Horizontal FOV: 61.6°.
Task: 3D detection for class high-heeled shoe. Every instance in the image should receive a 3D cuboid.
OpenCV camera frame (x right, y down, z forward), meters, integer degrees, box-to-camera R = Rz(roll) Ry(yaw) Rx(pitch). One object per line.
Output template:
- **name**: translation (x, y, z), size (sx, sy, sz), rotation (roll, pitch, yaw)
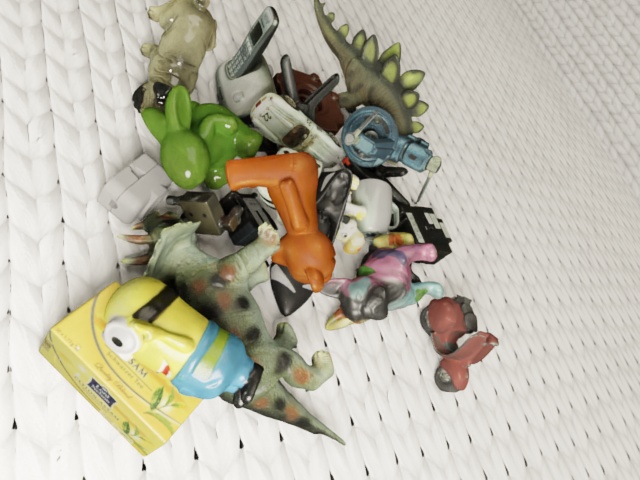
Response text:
- **high-heeled shoe**: translation (-0.002, -0.003, 0.847), size (0.086, 0.145, 0.249), rotation (29, 42, -21)

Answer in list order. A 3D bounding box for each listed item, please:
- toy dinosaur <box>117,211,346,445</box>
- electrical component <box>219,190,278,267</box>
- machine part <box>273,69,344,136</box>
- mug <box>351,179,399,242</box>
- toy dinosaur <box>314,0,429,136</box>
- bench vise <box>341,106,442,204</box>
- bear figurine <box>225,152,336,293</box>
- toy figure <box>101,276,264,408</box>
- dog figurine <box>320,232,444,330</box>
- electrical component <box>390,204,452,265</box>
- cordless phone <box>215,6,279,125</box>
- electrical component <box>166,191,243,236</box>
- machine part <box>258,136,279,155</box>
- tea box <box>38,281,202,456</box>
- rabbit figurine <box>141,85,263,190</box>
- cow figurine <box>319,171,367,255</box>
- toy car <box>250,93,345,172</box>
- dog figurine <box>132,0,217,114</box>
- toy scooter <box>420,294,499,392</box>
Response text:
- **toy dinosaur**: translation (-0.111, 0.120, 0.683), size (0.192, 0.131, 0.404), rotation (-24, 84, -29)
- **electrical component**: translation (-0.105, -0.016, 0.828), size (0.119, 0.048, 0.075), rotation (59, 24, 17)
- **machine part**: translation (-0.030, -0.277, 1.112), size (0.179, 0.056, 0.179), rotation (22, 47, -26)
- **mug**: translation (0.106, -0.048, 1.039), size (0.109, 0.081, 0.107), rotation (25, 56, -33)
- **toy dinosaur**: translation (0.112, -0.341, 1.179), size (0.471, 0.198, 0.105), rotation (46, 37, -5)
- **bench vise**: translation (0.123, -0.183, 1.054), size (0.224, 0.128, 0.240), rotation (42, 23, 15)
- **bear figurine**: translation (-0.047, -0.023, 0.763), size (0.120, 0.132, 0.195), rotation (-44, 129, -75)
- **toy figure**: translation (-0.145, 0.111, 0.574), size (0.180, 0.082, 0.089), rotation (31, 31, -14)
- **dog figurine**: translation (0.085, 0.070, 0.901), size (0.219, 0.192, 0.108), rotation (-18, 112, -24)
- **electrical component**: translation (0.210, -0.009, 1.110), size (0.134, 0.058, 0.115), rotation (5, 58, -40)
- **cordless phone**: translation (-0.109, -0.307, 0.962), size (0.088, 0.184, 0.147), rotation (4, 56, -35)
- **electrical component**: translation (-0.163, -0.039, 0.775), size (0.045, 0.102, 0.078), rotation (-57, 137, -43)
- **machine part**: translation (-0.139, -0.173, 0.946), size (0.139, 0.039, 0.084), rotation (4, 51, -38)
- **tea box**: translation (-0.213, 0.143, 0.603), size (0.169, 0.068, 0.098), rotation (44, 41, -3)
- **rabbit figurine**: translation (-0.176, -0.144, 0.780), size (0.159, 0.121, 0.170), rotation (55, 24, -17)
- **cow figurine**: translation (0.029, -0.053, 0.974), size (0.098, 0.068, 0.167), rotation (13, 47, -27)
- **toy car**: translation (-0.037, -0.187, 0.968), size (0.201, 0.073, 0.056), rotation (34, 28, -36)
- **dog figurine**: translation (-0.226, -0.284, 0.860), size (0.121, 0.172, 0.191), rotation (11, 44, -22)
- **toy scooter**: translation (0.249, 0.166, 0.943), size (0.075, 0.135, 0.184), rotation (20, 46, -27)
